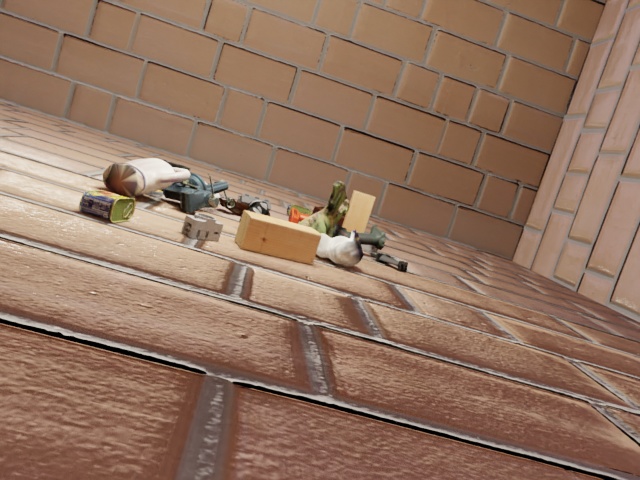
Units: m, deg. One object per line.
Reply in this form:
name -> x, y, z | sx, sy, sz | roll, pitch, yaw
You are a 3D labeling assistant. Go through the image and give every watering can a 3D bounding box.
watering can -> -0.573, -0.200, 1.594 | 0.348, 0.103, 0.227 | 6, 16, 25

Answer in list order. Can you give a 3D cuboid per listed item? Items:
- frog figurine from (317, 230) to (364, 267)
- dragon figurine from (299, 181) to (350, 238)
frog figurine -> 0.046, 0.032, 1.547 | 0.159, 0.121, 0.139 | -18, 18, 2
dragon figurine -> 0.005, -0.084, 1.668 | 0.123, 0.241, 0.410 | 25, 7, 18
